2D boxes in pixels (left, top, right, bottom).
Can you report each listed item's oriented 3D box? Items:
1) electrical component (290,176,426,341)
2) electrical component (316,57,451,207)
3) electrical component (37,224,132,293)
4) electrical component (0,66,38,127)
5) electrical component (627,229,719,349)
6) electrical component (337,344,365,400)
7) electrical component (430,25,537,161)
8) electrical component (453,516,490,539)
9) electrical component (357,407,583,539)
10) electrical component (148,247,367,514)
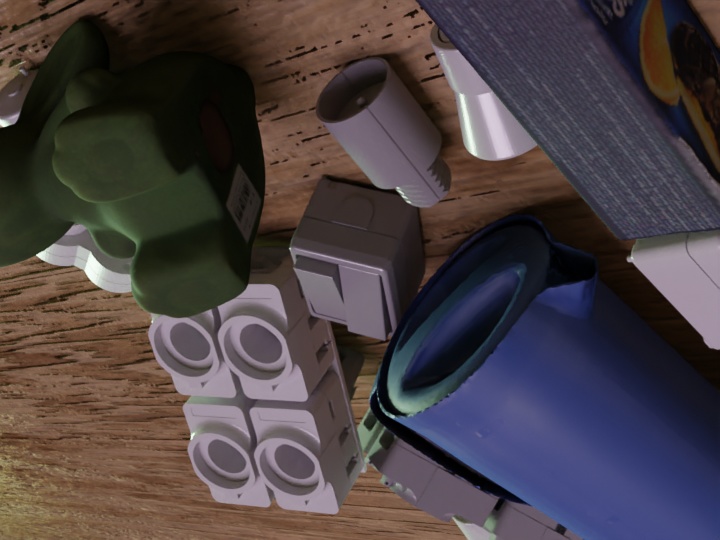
[{"bbox_3d":[0.000,0.000,0.650,0.062,0.061,0.096,14,151,17],"label":"electrical component"},{"bbox_3d":[0.018,-0.064,0.546,0.043,0.043,0.081,-3,142,40],"label":"electrical component"},{"bbox_3d":[-0.200,-0.040,0.737,0.138,0.052,0.073,27,152,-8],"label":"electrical component"},{"bbox_3d":[-0.190,-0.087,0.661,0.040,0.040,0.078,2,146,33],"label":"electrical component"},{"bbox_3d":[0.182,-0.007,0.505,0.061,0.061,0.096,-12,136,47],"label":"electrical component"},{"bbox_3d":[-0.050,0.084,0.823,0.089,0.055,0.050,20,131,6],"label":"electrical component"},{"bbox_3d":[0.057,-0.087,0.482,0.044,0.044,0.065,3,141,33],"label":"electrical component"},{"bbox_3d":[0.127,0.227,0.968,0.079,0.043,0.077,5,147,29],"label":"electrical component"},{"bbox_3d":[0.092,0.164,0.821,0.186,0.060,0.105,30,179,-13],"label":"electrical component"},{"bbox_3d":[-0.072,0.080,0.751,0.105,0.060,0.186,0,119,25],"label":"electrical component"}]
